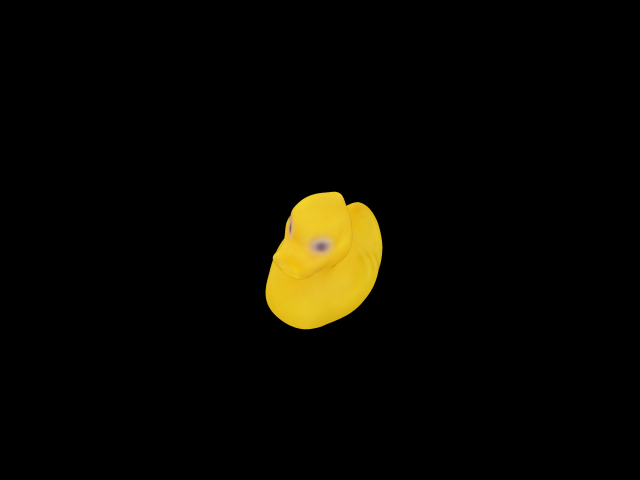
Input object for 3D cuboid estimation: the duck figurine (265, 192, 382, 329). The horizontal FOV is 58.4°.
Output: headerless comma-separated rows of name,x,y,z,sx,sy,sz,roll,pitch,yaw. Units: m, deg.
duck figurine,0.004,0.001,0.400,0.077,0.086,0.105,32,58,23
